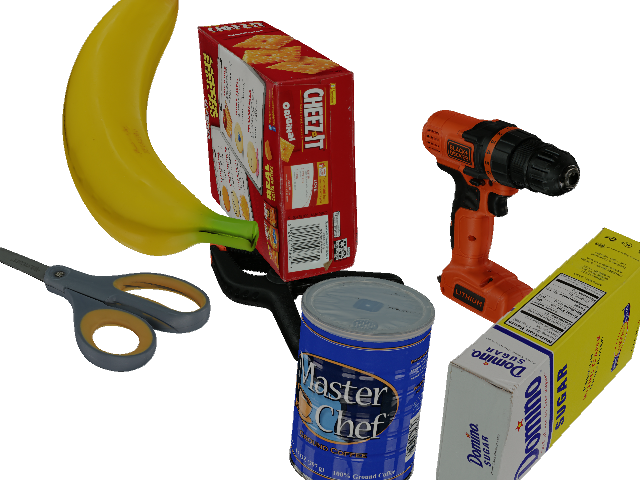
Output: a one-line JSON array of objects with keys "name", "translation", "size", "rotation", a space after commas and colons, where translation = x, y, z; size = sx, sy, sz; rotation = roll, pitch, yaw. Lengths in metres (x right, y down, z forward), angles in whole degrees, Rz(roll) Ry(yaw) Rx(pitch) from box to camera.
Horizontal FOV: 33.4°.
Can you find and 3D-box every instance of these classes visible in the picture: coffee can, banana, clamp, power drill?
[{"name": "coffee can", "translation": [0.031, 0.112, 0.839], "size": [0.103, 0.140, 0.103], "rotation": [4, 22, -2]}, {"name": "banana", "translation": [-0.083, -0.056, 0.486], "size": [0.069, 0.037, 0.198], "rotation": [-5, 46, -17]}, {"name": "clamp", "translation": [-0.041, 0.052, 1.103], "size": [0.210, 0.036, 0.164], "rotation": [19, 35, 26]}, {"name": "power drill", "translation": [0.167, -0.019, 0.989], "size": [0.057, 0.188, 0.185], "rotation": [-17, 27, -27]}]

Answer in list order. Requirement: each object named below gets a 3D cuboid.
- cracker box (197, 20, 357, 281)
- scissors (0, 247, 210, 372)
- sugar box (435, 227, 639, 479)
[{"name": "cracker box", "translation": [-0.039, -0.084, 0.900], "size": [0.072, 0.164, 0.214], "rotation": [-10, 25, -18]}, {"name": "scissors", "translation": [-0.173, 0.039, 0.699], "size": [0.202, 0.016, 0.096], "rotation": [9, 36, 13]}, {"name": "sugar box", "translation": [0.137, 0.072, 0.634], "size": [0.048, 0.093, 0.175], "rotation": [24, 41, 29]}]
